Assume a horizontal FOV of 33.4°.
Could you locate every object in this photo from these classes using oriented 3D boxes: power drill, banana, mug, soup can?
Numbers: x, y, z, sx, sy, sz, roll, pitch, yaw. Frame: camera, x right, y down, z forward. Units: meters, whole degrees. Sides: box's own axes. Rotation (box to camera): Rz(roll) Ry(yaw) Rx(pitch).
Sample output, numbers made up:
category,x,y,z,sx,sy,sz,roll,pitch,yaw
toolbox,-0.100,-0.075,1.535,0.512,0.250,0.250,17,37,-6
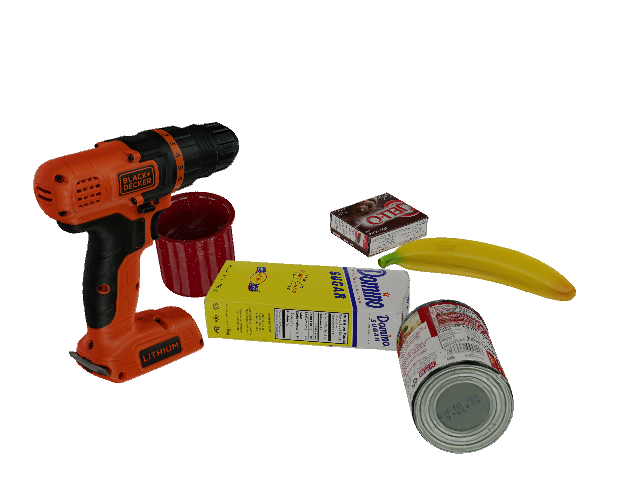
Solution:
category,x,y,z,sx,sy,sz,roll,pitch,yaw
power drill,-0.136,0.005,0.847,0.057,0.188,0.184,18,27,42
banana,0.161,0.028,1.092,0.198,0.037,0.069,8,36,11
mug,-0.143,0.002,1.149,0.117,0.081,0.093,27,46,33
soup can,0.090,0.091,0.729,0.068,0.068,0.102,0,20,-2

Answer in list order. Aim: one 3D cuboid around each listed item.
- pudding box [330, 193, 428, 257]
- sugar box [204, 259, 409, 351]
category,x,y,z,sx,sy,sz,roll,pitch,yaw
pudding box,0.083,-0.023,1.526,0.113,0.039,0.090,-22,36,-32
sugar box,-0.009,0.057,0.965,0.176,0.048,0.093,1,23,8
